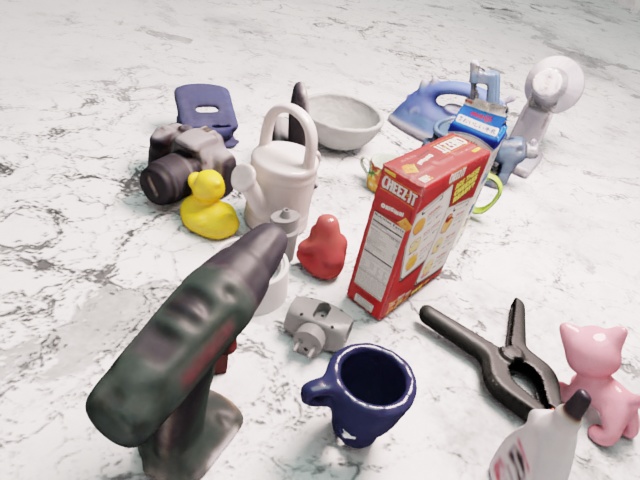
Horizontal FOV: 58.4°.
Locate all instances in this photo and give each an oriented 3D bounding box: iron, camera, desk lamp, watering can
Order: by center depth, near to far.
[{"bbox_3d":[-0.055,-0.102,0.834,0.101,0.194,0.173,18,37,7],"label":"watering can"},{"bbox_3d":[-0.220,-0.121,0.888,0.143,0.101,0.137,28,39,20],"label":"camera"},{"bbox_3d":[0.457,-0.268,1.195,0.117,0.213,0.204,27,39,19],"label":"desk lamp"},{"bbox_3d":[0.278,-0.275,1.210,0.258,0.141,0.119,22,37,13],"label":"iron"}]

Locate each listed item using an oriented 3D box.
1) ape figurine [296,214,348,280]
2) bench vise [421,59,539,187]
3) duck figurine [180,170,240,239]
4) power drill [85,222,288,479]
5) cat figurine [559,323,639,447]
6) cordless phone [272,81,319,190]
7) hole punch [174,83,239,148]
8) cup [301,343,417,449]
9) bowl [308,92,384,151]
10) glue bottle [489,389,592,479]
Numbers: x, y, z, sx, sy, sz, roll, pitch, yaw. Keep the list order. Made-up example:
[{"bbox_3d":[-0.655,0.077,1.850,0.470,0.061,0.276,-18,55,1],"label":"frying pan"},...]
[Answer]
[{"bbox_3d":[0.007,0.003,0.800,0.078,0.092,0.076,-1,38,-17],"label":"ape figurine"},{"bbox_3d":[0.315,-0.223,1.086,0.207,0.220,0.121,6,37,-8],"label":"bench vise"},{"bbox_3d":[-0.159,-0.059,0.836,0.104,0.086,0.078,37,43,29],"label":"duck figurine"},{"bbox_3d":[-0.108,0.113,0.520,0.075,0.208,0.230,24,38,15],"label":"power drill"},{"bbox_3d":[0.333,0.156,0.674,0.067,0.118,0.127,-10,42,-28],"label":"cat figurine"},{"bbox_3d":[-0.038,-0.188,0.960,0.094,0.185,0.147,2,38,-14],"label":"cordless phone"},{"bbox_3d":[-0.204,-0.224,1.038,0.109,0.091,0.101,-8,41,-25],"label":"hole punch"},{"bbox_3d":[0.032,0.169,0.584,0.118,0.095,0.091,-3,39,-21],"label":"cup"},{"bbox_3d":[0.038,-0.223,1.123,0.167,0.075,0.167,8,37,-6],"label":"bowl"},{"bbox_3d":[0.210,0.196,0.536,0.037,0.173,0.078,4,37,-11],"label":"glue bottle"}]
